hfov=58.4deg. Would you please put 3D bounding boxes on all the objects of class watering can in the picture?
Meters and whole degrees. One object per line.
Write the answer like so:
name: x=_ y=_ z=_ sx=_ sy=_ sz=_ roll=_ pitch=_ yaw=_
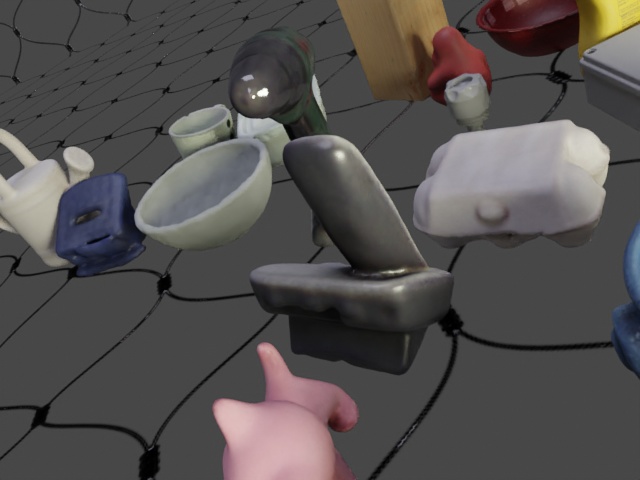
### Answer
watering can: x=-0.379 y=-0.069 z=0.769 sx=0.173 sy=0.194 sz=0.100 roll=-32 pitch=34 yaw=-5

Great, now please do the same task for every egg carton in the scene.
egg carton: x=0.152 y=-0.041 z=0.466 sx=0.149 sy=0.070 sz=0.107 roll=-2 pitch=42 yaw=33

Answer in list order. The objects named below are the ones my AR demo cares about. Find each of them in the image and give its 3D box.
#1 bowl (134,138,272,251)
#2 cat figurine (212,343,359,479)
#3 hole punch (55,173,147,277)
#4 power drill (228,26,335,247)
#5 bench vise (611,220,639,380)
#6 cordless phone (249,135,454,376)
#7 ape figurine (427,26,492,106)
bowl: x=-0.120 y=-0.041 z=0.655 sx=0.167 sy=0.075 sz=0.167 roll=-19 pitch=35 yaw=14
cat figurine: x=-0.021 y=0.116 z=0.338 sx=0.067 sy=0.118 sz=0.127 roll=-23 pitch=34 yaw=9
hole punch: x=-0.279 y=-0.021 z=0.726 sx=0.108 sy=0.091 sz=0.101 roll=-18 pitch=35 yaw=15
power drill: x=-0.014 y=-0.100 z=0.537 sx=0.075 sy=0.209 sz=0.229 roll=-20 pitch=35 yaw=12
bench vise: x=0.232 y=-0.026 z=0.253 sx=0.207 sy=0.220 sz=0.121 roll=-23 pitch=34 yaw=8
cordless phone: x=0.004 y=0.001 z=0.411 sx=0.147 sy=0.185 sz=0.094 roll=-2 pitch=42 yaw=34
ape figurine: x=0.155 y=-0.201 z=0.654 sx=0.078 sy=0.092 sz=0.076 roll=-27 pitch=34 yaw=3
